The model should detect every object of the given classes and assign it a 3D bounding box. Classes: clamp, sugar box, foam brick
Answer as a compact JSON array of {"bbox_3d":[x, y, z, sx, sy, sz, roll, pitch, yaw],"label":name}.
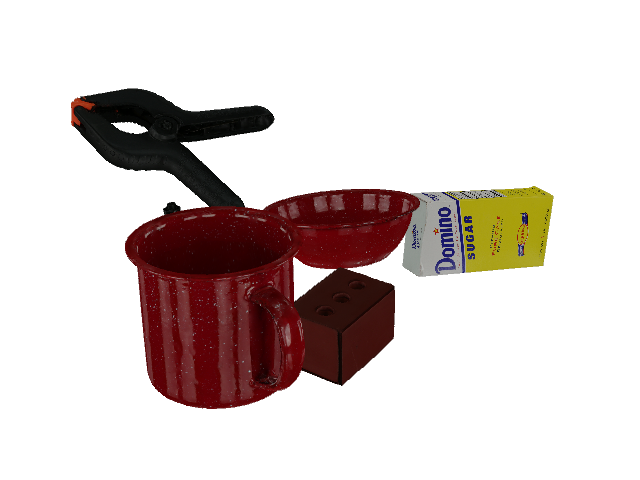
[{"bbox_3d":[-0.123,-0.093,0.908,0.171,0.120,0.039,25,-42,0],"label":"clamp"},{"bbox_3d":[0.186,-0.011,1.255,0.176,0.093,0.048,-6,20,-26],"label":"sugar box"},{"bbox_3d":[0.016,0.064,0.816,0.053,0.051,0.078,17,35,30],"label":"foam brick"}]

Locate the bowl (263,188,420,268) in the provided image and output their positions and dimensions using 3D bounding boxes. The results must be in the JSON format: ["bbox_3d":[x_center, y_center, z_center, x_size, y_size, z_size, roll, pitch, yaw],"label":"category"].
[{"bbox_3d":[0.023,-0.010,1.087,0.162,0.055,0.162,-5,14,1],"label":"bowl"}]

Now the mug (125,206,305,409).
[{"bbox_3d":[-0.047,0.040,0.564,0.093,0.081,0.117,-20,30,-36],"label":"mug"}]

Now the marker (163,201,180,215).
[{"bbox_3d":[-0.158,0.015,1.178,0.020,0.121,0.020,-4,23,1],"label":"marker"}]
